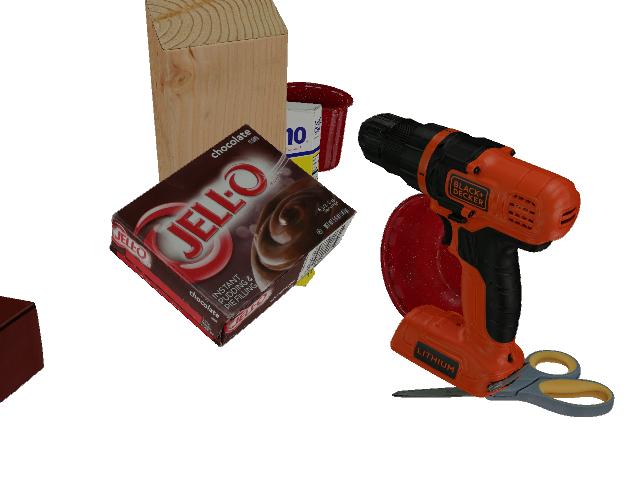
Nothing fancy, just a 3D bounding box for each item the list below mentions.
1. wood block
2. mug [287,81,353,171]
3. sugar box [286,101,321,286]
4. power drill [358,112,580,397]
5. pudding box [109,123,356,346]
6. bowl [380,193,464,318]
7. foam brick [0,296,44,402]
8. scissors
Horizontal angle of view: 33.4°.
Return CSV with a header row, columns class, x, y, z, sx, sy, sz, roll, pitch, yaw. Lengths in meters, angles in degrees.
class,x,y,z,sx,sy,sz,roll,pitch,yaw
wood block,-0.080,-0.086,0.825,0.090,0.206,0.090,-9,43,-13
mug,-0.008,-0.134,1.245,0.093,0.081,0.117,17,27,18
sugar box,-0.050,-0.048,1.047,0.093,0.176,0.048,5,17,10
power drill,0.096,0.009,0.792,0.057,0.188,0.185,-25,39,-37
pudding box,-0.050,-0.006,0.611,0.113,0.090,0.039,-39,-18,-37
bowl,0.145,0.022,1.205,0.161,0.162,0.055,0,-6,-39
foam brick,-0.232,0.077,0.716,0.053,0.051,0.078,9,28,24
scissors,0.159,0.122,0.949,0.201,0.016,0.096,7,27,-5
